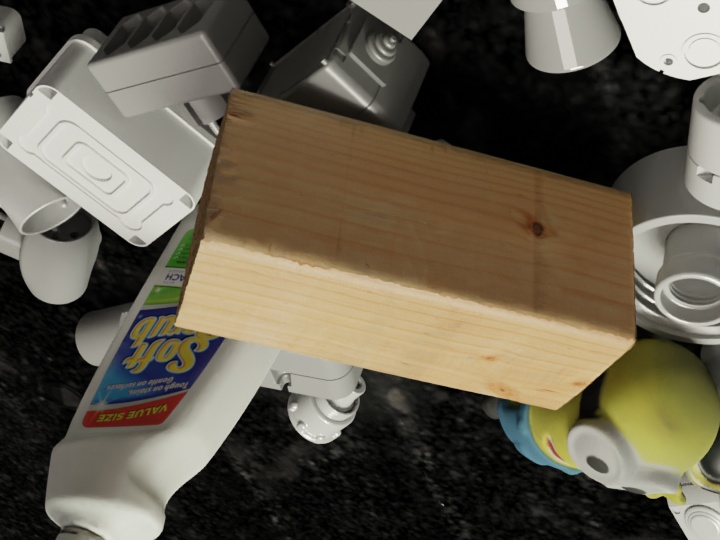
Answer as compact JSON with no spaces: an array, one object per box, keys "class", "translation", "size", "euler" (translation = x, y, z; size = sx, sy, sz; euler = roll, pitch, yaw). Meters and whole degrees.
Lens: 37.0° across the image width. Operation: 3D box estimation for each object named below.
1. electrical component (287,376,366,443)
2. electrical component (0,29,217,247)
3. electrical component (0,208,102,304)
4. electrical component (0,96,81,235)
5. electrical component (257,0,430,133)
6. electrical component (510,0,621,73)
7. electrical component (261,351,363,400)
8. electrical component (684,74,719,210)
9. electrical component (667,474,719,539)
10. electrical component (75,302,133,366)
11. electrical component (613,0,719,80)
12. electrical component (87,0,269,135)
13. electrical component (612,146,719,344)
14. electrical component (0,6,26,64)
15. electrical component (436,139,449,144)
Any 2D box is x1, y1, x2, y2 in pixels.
[{"class":"electrical component","translation":[-0.020,0.097,0.796],"size":[0.048,0.048,0.062],"euler":[35,133,-16]},{"class":"electrical component","translation":[-0.145,-0.078,0.641],"size":[0.113,0.057,0.078],"euler":[39,139,-20]},{"class":"electrical component","translation":[-0.227,-0.022,0.755],"size":[0.079,0.044,0.077],"euler":[23,142,-1]},{"class":"electrical component","translation":[-0.209,-0.063,0.688],"size":[0.077,0.044,0.079],"euler":[58,-178,9]},{"class":"electrical component","translation":[-0.008,-0.091,0.557],"size":[0.061,0.061,0.096],"euler":[41,138,-22]},{"class":"electrical component","translation":[0.091,-0.124,0.485],"size":[0.045,0.045,0.055],"euler":[-1,135,27]},{"class":"electrical component","translation":[-0.047,0.045,0.740],"size":[0.095,0.053,0.059],"euler":[9,140,16]},{"class":"electrical component","translation":[0.182,-0.062,0.507],"size":[0.055,0.055,0.047],"euler":[6,135,20]},{"class":"electrical component","translation":[0.241,0.142,0.696],"size":[0.080,0.080,0.051],"euler":[41,143,-22]},{"class":"electrical component","translation":[-0.171,0.046,0.808],"size":[0.081,0.043,0.043],"euler":[-12,130,35]},{"class":"electrical component","translation":[0.147,-0.124,0.452],"size":[0.080,0.051,0.080],"euler":[13,140,11]},{"class":"electrical component","translation":[-0.089,-0.105,0.591],"size":[0.083,0.047,0.075],"euler":[-7,133,32]},{"class":"electrical component","translation":[0.179,-0.006,0.567],"size":[0.108,0.060,0.108],"euler":[13,141,11]},{"class":"electrical component","translation":[-0.245,-0.133,0.625],"size":[0.078,0.057,0.058],"euler":[15,141,9]},{"class":"electrical component","translation":[0.060,-0.040,0.601],"size":[0.078,0.040,0.040],"euler":[31,141,-12]}]
